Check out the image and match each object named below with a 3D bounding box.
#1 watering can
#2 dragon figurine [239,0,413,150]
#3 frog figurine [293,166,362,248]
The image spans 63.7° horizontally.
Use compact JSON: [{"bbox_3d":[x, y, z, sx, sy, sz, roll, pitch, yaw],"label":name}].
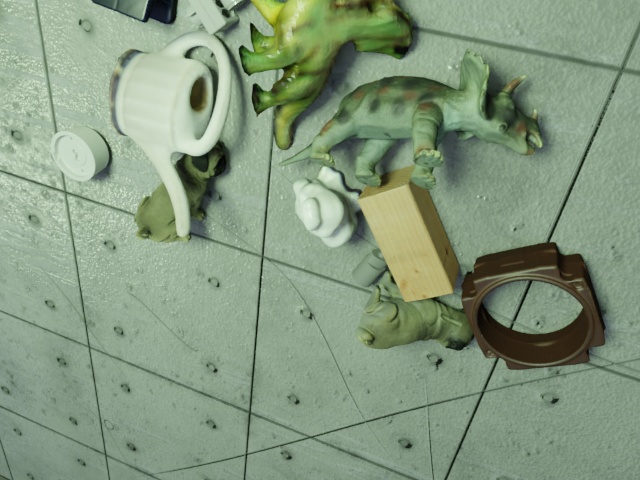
[{"bbox_3d":[-0.268,-0.195,0.890,0.225,0.104,0.347,17,94,21],"label":"watering can"},{"bbox_3d":[0.015,-0.269,0.747,0.242,0.124,0.403,-7,156,4],"label":"dragon figurine"},{"bbox_3d":[0.003,-0.044,0.874,0.121,0.163,0.136,-20,109,32],"label":"frog figurine"}]
